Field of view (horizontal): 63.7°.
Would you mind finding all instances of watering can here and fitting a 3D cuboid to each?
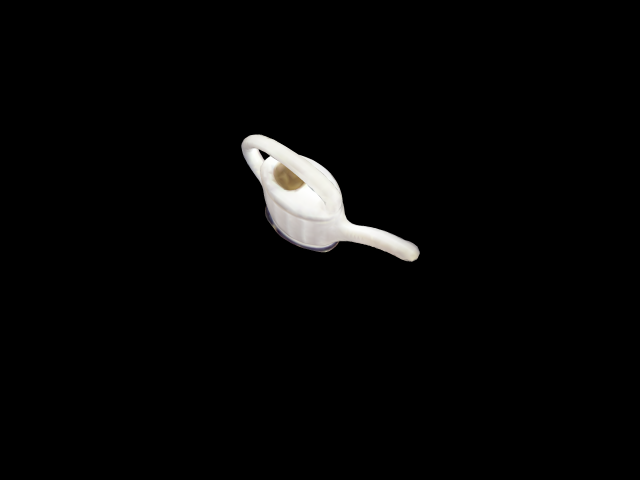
[{"bbox_3d":[0.003,-0.043,0.850,0.350,0.105,0.220,39,-18,16],"label":"watering can"}]
